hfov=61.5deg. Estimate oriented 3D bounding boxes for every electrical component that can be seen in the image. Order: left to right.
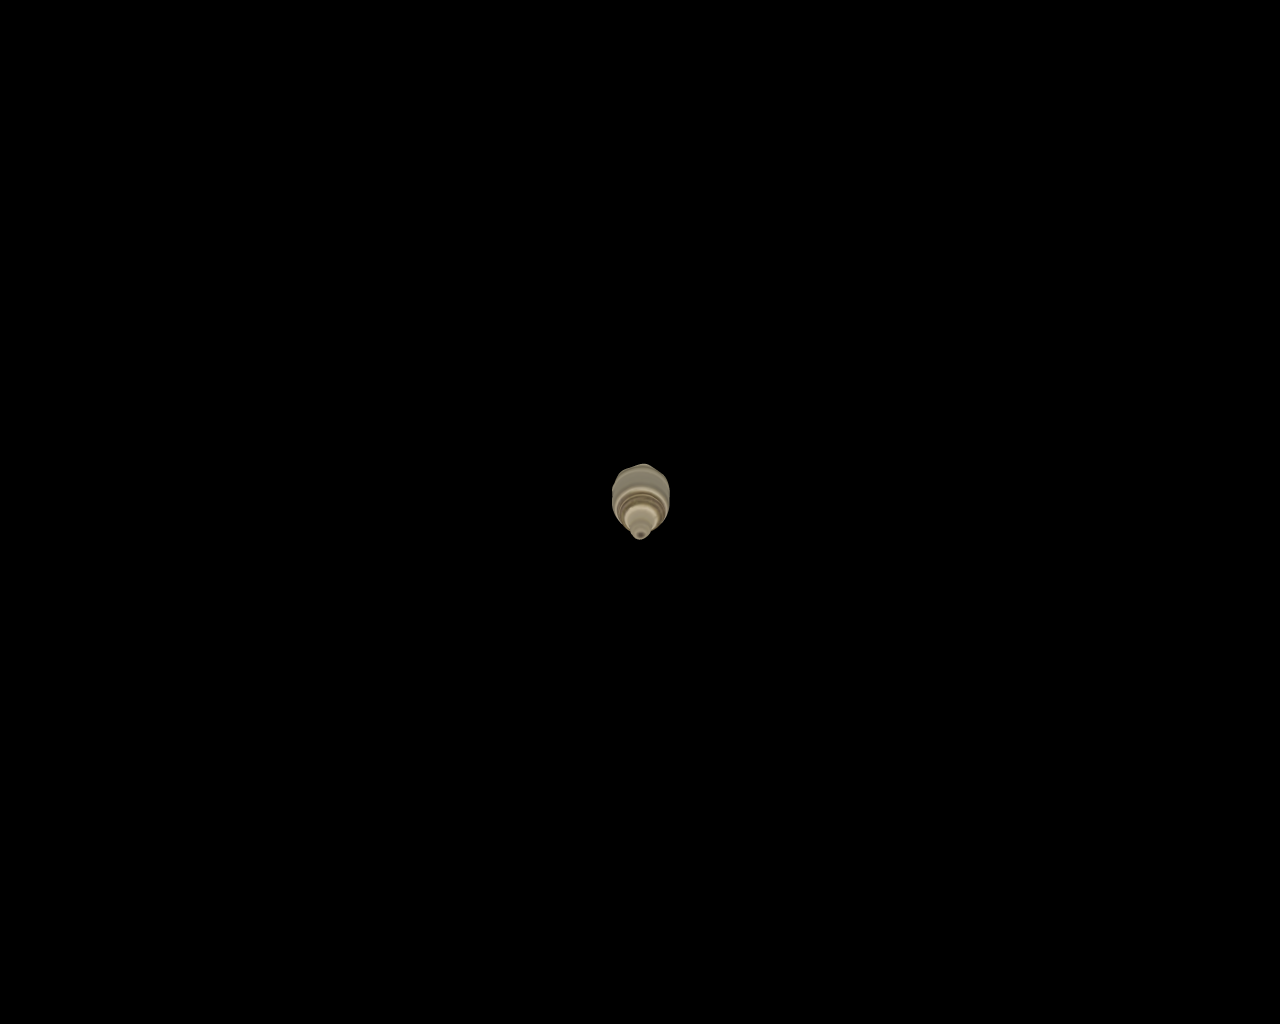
[{"bbox_3d":[0.001,-0.003,0.650,0.035,0.035,0.061,0,32,0],"label":"electrical component"}]
